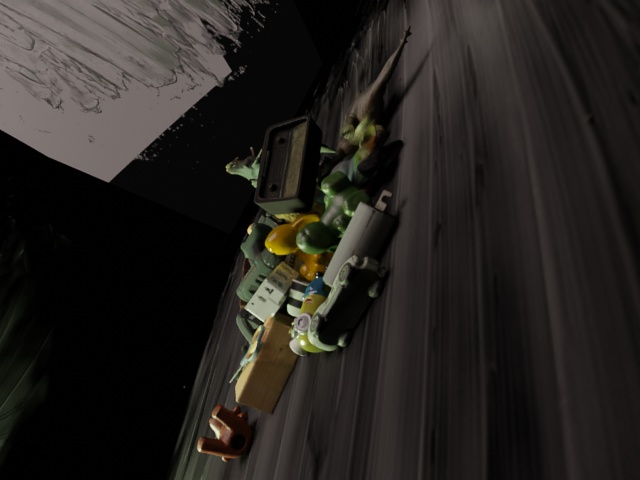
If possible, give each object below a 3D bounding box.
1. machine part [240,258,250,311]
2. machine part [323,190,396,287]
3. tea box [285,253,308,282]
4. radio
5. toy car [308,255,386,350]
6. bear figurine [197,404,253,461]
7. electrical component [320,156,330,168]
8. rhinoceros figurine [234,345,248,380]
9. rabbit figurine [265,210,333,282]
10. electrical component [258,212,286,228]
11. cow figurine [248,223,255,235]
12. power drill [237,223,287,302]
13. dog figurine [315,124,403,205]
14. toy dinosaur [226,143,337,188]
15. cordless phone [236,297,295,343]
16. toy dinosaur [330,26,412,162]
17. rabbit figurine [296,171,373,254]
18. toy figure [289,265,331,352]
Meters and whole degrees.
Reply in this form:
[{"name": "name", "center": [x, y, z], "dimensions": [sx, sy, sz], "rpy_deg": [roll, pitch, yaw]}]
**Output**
[{"name": "machine part", "center": [-0.186, 0.144, 1.624], "dimensions": [0.201, 0.087, 0.201], "rpy_deg": [93, -179, -78]}, {"name": "machine part", "center": [0.074, 0.016, 1.019], "dimensions": [0.243, 0.079, 0.079], "rpy_deg": [-65, 14, 7]}, {"name": "tea box", "center": [-0.077, 0.058, 1.471], "dimensions": [0.068, 0.098, 0.170], "rpy_deg": [-51, 18, 44]}, {"name": "radio", "center": [-0.074, -0.175, 1.278], "dimensions": [0.131, 0.073, 0.229], "rpy_deg": [-6, 62, 29]}, {"name": "toy car", "center": [0.046, 0.114, 0.965], "dimensions": [0.201, 0.073, 0.056], "rpy_deg": [-61, 15, 20]}, {"name": "bear figurine", "center": [-0.241, 0.469, 1.348], "dimensions": [0.120, 0.132, 0.196], "rpy_deg": [-64, 19, -11]}, {"name": "electrical component", "center": [0.002, -0.206, 1.715], "dimensions": [0.119, 0.048, 0.075], "rpy_deg": [-45, 25, 57]}, {"name": "rhinoceros figurine", "center": [-0.170, 0.305, 1.457], "dimensions": [0.112, 0.073, 0.190], "rpy_deg": [-36, 33, 67]}, {"name": "rabbit figurine", "center": [-0.037, 0.011, 1.245], "dimensions": [0.122, 0.173, 0.162], "rpy_deg": [-106, 37, -75]}, {"name": "electrical component", "center": [-0.118, -0.036, 1.634], "dimensions": [0.058, 0.134, 0.115], "rpy_deg": [-59, -15, 18]}, {"name": "cow figurine", "center": [-0.151, -0.010, 1.714], "dimensions": [0.068, 0.167, 0.098], "rpy_deg": [-32, 25, 34]}, {"name": "power drill", "center": [-0.144, 0.036, 1.409], "dimensions": [0.232, 0.086, 0.207], "rpy_deg": [-58, 29, 20]}, {"name": "dog figurine", "center": [0.091, -0.168, 1.214], "dimensions": [0.219, 0.108, 0.192], "rpy_deg": [-52, 17, 32]}, {"name": "toy dinosaur", "center": [-0.080, -0.217, 1.463], "dimensions": [0.405, 0.131, 0.192], "rpy_deg": [-16, 46, 38]}, {"name": "cordless phone", "center": [-0.123, 0.234, 1.377], "dimensions": [0.146, 0.184, 0.089], "rpy_deg": [-34, 39, -30]}, {"name": "toy dinosaur", "center": [0.109, -0.305, 1.360], "dimensions": [0.471, 0.105, 0.199], "rpy_deg": [-55, 18, 41]}, {"name": "rabbit figurine", "center": [0.021, -0.036, 1.126], "dimensions": [0.170, 0.121, 0.159], "rpy_deg": [-40, -26, -6]}, {"name": "toy figure", "center": [0.003, 0.138, 1.081], "dimensions": [0.082, 0.089, 0.180], "rpy_deg": [109, -176, -49]}]
